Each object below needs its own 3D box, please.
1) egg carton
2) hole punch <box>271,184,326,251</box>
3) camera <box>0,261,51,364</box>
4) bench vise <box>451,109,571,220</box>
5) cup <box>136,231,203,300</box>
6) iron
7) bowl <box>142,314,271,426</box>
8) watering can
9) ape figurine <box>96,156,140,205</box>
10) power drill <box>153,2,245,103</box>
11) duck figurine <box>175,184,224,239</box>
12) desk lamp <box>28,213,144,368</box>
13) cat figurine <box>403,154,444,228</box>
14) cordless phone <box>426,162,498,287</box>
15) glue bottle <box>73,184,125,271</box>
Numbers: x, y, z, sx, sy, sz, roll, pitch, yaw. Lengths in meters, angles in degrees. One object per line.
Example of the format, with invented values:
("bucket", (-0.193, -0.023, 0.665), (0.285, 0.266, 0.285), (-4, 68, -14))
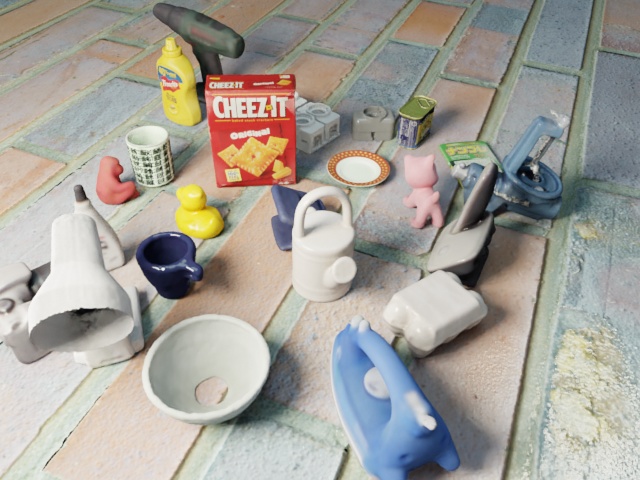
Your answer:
("egg carton", (0.175, 0.110, 0.877), (0.151, 0.069, 0.107), (-25, 49, -27))
("hole punch", (-0.036, -0.047, 1.024), (0.101, 0.091, 0.108), (-9, 44, -12))
("camera", (-0.425, 0.085, 0.856), (0.137, 0.101, 0.142), (-32, 52, -31))
("bench vise", (0.353, -0.127, 1.032), (0.207, 0.220, 0.121), (-6, 43, -9))
("cup", (-0.226, 0.052, 0.904), (0.117, 0.095, 0.092), (24, 47, 22))
("iron", (0.078, 0.181, 0.742), (0.119, 0.141, 0.257), (-16, 46, -19))
("bowl", (-0.149, 0.186, 0.777), (0.167, 0.075, 0.167), (1, 43, -1))
("watering can", (0.010, 0.003, 0.895), (0.101, 0.194, 0.172), (-30, 51, -30))
("ape figurine", (-0.391, -0.118, 1.085), (0.076, 0.092, 0.077), (-22, 48, -24))
("power drill", (-0.283, -0.437, 1.351), (0.229, 0.208, 0.076), (17, 45, 16))
("duck figurine", (-0.220, -0.058, 1.031), (0.104, 0.086, 0.078), (31, 50, 28))
("desk lamp", (-0.314, 0.083, 0.780), (0.118, 0.214, 0.202), (-11, 44, -14))
("cat figurine", (0.196, -0.103, 1.074), (0.067, 0.118, 0.127), (-6, 43, -9))
("cordless phone", (0.244, -0.028, 0.945), (0.094, 0.185, 0.148), (16, 44, 15))
("glue bottle", (-0.367, -0.018, 0.917), (0.078, 0.173, 0.037), (-21, 47, -23))
